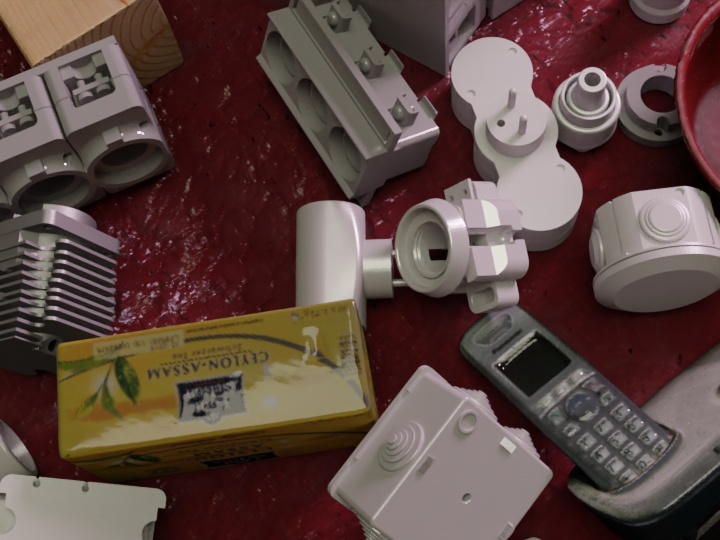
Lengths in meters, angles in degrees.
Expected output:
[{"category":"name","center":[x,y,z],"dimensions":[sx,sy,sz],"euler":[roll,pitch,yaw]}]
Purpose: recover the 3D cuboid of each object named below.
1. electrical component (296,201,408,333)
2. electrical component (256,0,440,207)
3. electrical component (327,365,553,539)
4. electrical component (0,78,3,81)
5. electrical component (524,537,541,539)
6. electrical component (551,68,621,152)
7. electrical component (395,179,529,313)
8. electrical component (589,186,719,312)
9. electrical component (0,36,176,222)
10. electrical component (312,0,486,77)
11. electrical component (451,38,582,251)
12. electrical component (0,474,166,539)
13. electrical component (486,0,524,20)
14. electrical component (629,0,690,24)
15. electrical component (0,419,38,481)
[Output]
[{"category":"electrical component","center":[0.000,0.000,0.663],"dimensions":[0.079,0.044,0.077],"euler":[-2,71,4]},{"category":"electrical component","center":[-0.007,-0.114,0.692],"dimensions":[0.063,0.078,0.121],"euler":[-23,69,-27]},{"category":"electrical component","center":[0.046,0.115,0.588],"dimensions":[0.099,0.100,0.048],"euler":[-52,30,-7]},{"category":"electrical component","center":[-0.262,-0.123,0.723],"dimensions":[0.045,0.055,0.045],"euler":[-2,71,4]},{"category":"electrical component","center":[0.083,0.178,0.599],"dimensions":[0.061,0.035,0.035],"euler":[-35,72,-5]},{"category":"electrical component","center":[0.143,-0.105,0.678],"dimensions":[0.043,0.062,0.043],"euler":[-2,70,5]},{"category":"electrical component","center":[0.058,-0.013,0.637],"dimensions":[0.057,0.058,0.078],"euler":[-2,77,-37]},{"category":"electrical component","center":[0.175,-0.010,0.634],"dimensions":[0.080,0.080,0.051],"euler":[-6,65,3]},{"category":"electrical component","center":[-0.203,-0.073,0.682],"dimensions":[0.150,0.089,0.061],"euler":[-23,70,-3]},{"category":"electrical component","center":[-0.007,-0.218,0.708],"dimensions":[0.186,0.105,0.060],"euler":[31,76,14]},{"category":"electrical component","center":[0.097,-0.086,0.669],"dimensions":[0.052,0.073,0.138],"euler":[-18,70,-1]},{"category":"electrical component","center":[-0.161,0.146,0.611],"dimensions":[0.089,0.056,0.050],"euler":[10,75,-17]},{"category":"electrical component","center":[0.111,-0.254,0.666],"dimensions":[0.105,0.186,0.060],"euler":[-33,71,-8]},{"category":"electrical component","center":[0.202,-0.192,0.712],"dimensions":[0.040,0.046,0.040],"euler":[-2,71,4]},{"category":"electrical component","center":[-0.228,0.121,0.640],"dimensions":[0.055,0.045,0.045],"euler":[-36,72,-8]}]
